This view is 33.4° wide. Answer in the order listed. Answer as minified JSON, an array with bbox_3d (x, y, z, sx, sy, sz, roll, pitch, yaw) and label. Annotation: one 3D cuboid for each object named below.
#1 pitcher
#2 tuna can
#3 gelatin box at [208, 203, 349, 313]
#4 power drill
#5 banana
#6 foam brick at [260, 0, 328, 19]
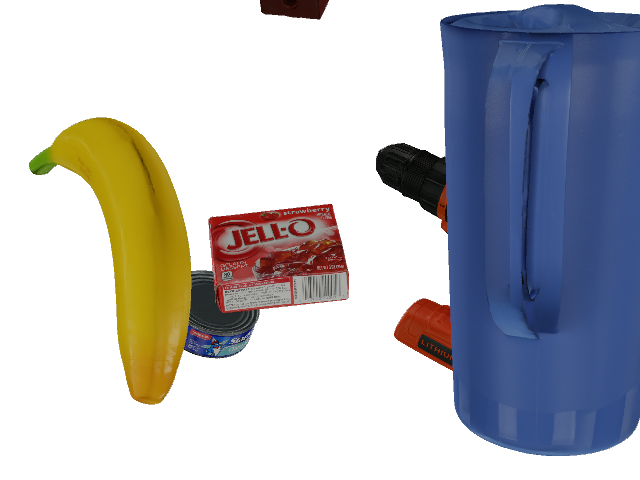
[{"bbox_3d":[0.127,-0.005,0.591,0.149,0.243,0.145,-7,17,-19],"label":"pitcher"},{"bbox_3d":[-0.101,0.068,0.977,0.086,0.034,0.086,15,34,-11],"label":"tuna can"},{"bbox_3d":[-0.030,0.011,0.724,0.089,0.030,0.073,-6,39,-5],"label":"gelatin box"},{"bbox_3d":[0.117,0.020,0.930,0.185,0.188,0.057,29,42,25],"label":"power drill"},{"bbox_3d":[-0.097,-0.008,0.531,0.037,0.070,0.198,12,30,-36],"label":"banana"},{"bbox_3d":[-0.021,-0.226,0.864,0.053,0.051,0.078,8,-38,13],"label":"foam brick"}]
